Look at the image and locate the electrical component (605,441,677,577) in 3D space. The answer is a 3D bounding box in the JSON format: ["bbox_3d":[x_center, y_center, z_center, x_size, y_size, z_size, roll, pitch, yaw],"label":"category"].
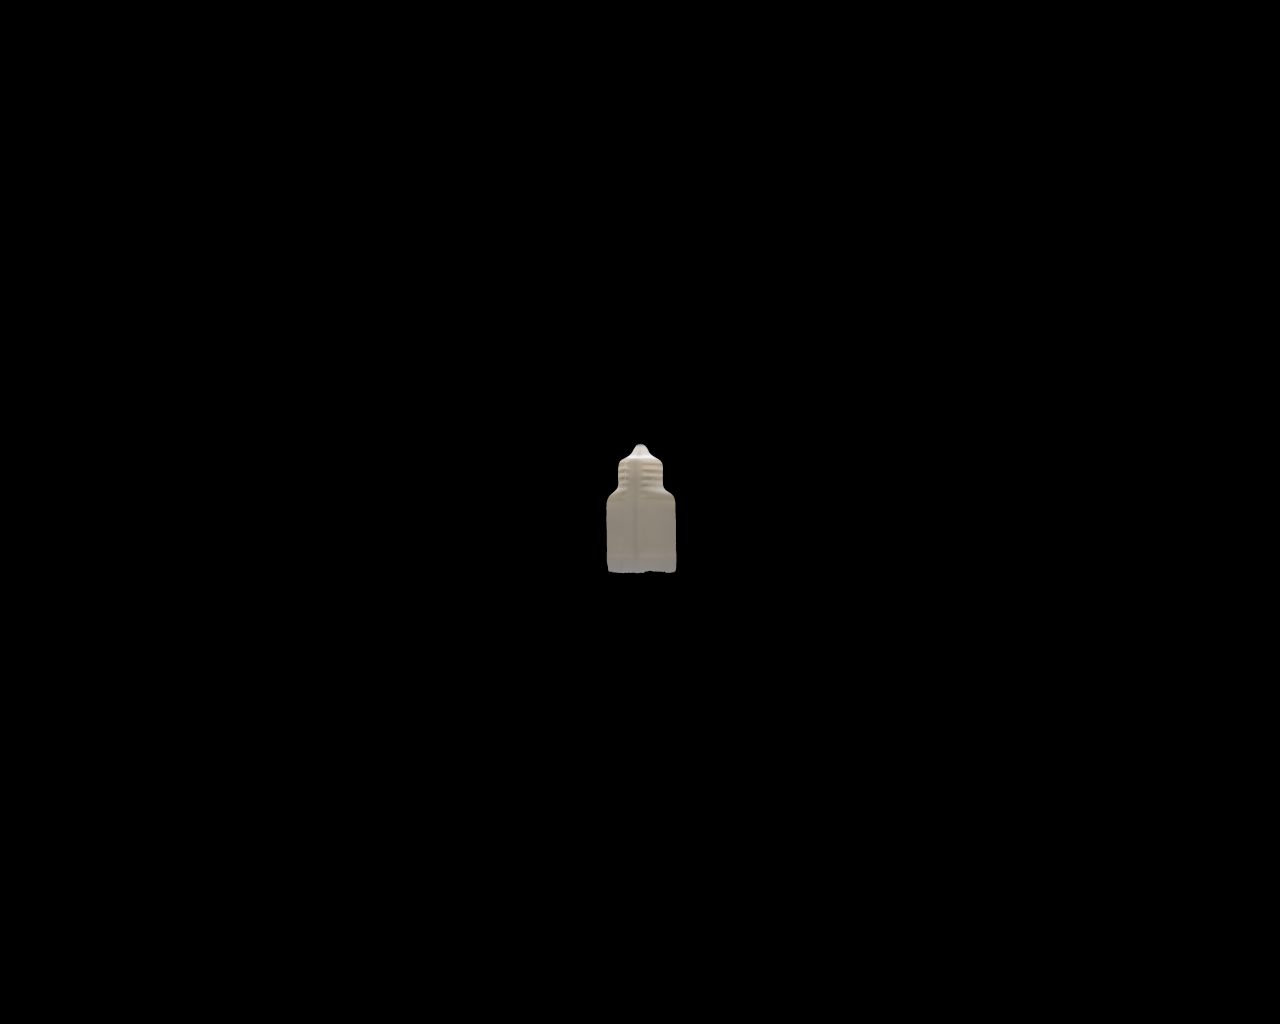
[{"bbox_3d":[0.001,-0.003,0.650,0.043,0.081,0.043,0,0,0],"label":"electrical component"}]
